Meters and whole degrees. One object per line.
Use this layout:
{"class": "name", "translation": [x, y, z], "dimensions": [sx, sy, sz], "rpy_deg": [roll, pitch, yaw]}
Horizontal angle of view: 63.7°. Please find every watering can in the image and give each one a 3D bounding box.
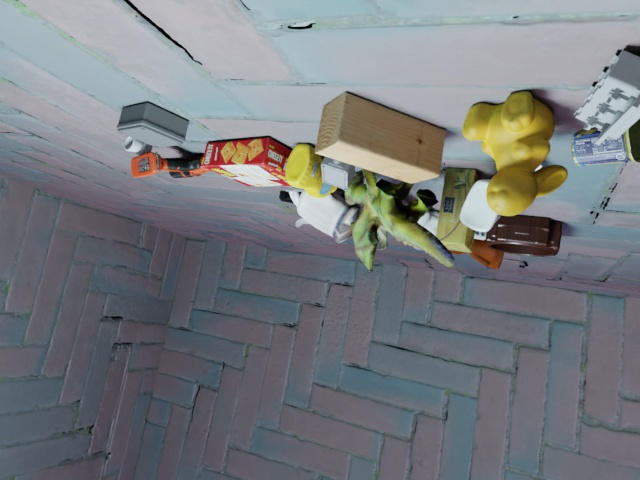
{"class": "watering can", "translation": [0.005, -0.075, 1.493], "dimensions": [0.226, 0.105, 0.341], "rpy_deg": [35, 160, 14]}

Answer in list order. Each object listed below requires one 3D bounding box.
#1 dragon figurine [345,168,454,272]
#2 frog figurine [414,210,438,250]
{"class": "dragon figurine", "translation": [0.148, -0.030, 1.155], "dimensions": [0.122, 0.419, 0.237], "rpy_deg": [-1, 137, -23]}
{"class": "frog figurine", "translation": [0.307, -0.043, 1.540], "dimensions": [0.137, 0.125, 0.157], "rpy_deg": [-23, 158, 2]}
